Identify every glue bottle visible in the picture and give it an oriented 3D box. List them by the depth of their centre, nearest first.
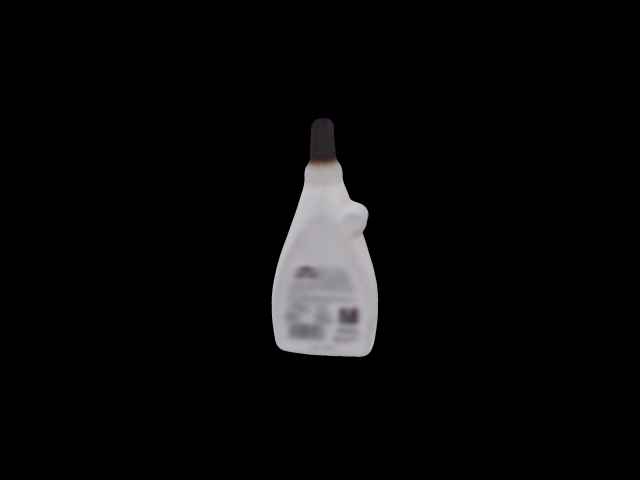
[{"bbox_3d":[0.004,0.001,0.400,0.078,0.173,0.037,3,26,7],"label":"glue bottle"}]
